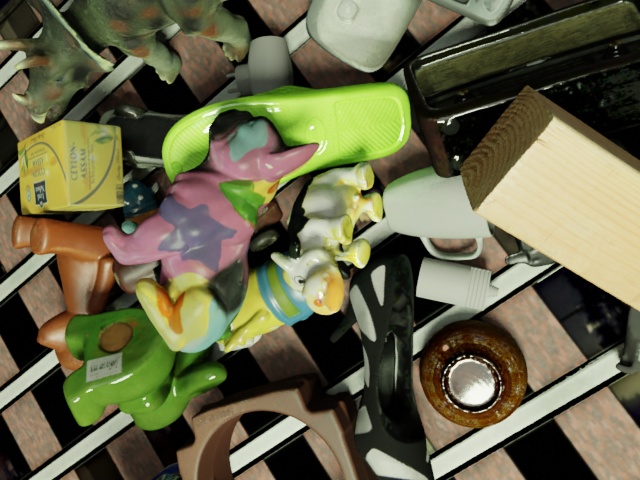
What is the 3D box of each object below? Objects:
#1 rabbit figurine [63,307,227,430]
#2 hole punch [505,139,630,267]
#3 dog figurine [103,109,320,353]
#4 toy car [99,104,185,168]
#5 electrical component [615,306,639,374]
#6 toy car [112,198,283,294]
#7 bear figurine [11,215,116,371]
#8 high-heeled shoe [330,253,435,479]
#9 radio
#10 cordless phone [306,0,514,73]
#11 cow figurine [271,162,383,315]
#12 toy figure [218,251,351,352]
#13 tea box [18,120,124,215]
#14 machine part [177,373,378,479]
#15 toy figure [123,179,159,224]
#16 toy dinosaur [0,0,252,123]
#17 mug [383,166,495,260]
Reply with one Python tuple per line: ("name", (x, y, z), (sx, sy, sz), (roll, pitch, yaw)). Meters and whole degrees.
("rabbit figurine", (-0.196, 0.153, 0.628), (0.159, 0.170, 0.121), (-22, 49, -12))
("hole punch", (0.239, -0.045, 0.531), (0.142, 0.092, 0.115), (-18, 114, 13))
("dog figurine", (-0.085, -0.016, 0.529), (0.219, 0.108, 0.191), (-31, 93, 0))
("toy car", (-0.185, -0.121, 0.661), (0.202, 0.056, 0.073), (9, 86, 15))
("electrical component", (0.330, 0.075, 0.503), (0.075, 0.047, 0.119), (11, 91, 37))
("toy car", (-0.140, -0.002, 0.617), (0.202, 0.053, 0.089), (-27, 80, -11))
("bear figurine", (-0.312, 0.074, 0.664), (0.120, 0.132, 0.195), (10, 89, 46))
("high-heeled shoe", (0.090, 0.138, 0.546), (0.145, 0.086, 0.249), (-49, 56, 30))
("radio", (0.201, -0.146, 0.506), (0.230, 0.131, 0.073), (-15, 130, 16))
("cordless phone", (0.091, -0.233, 0.551), (0.184, 0.088, 0.146), (33, 98, 22))
("cow figurine", (-0.002, -0.002, 0.532), (0.098, 0.068, 0.167), (-2, 45, 29))
("toy figure", (-0.057, 0.061, 0.611), (0.180, 0.082, 0.089), (-31, 71, 18))
("tea box", (-0.305, -0.082, 0.651), (0.170, 0.068, 0.098), (-4, 89, 45))
("machine part", (-0.043, 0.264, 0.602), (0.202, 0.087, 0.201), (-20, 84, 17))
("toy figure", (-0.205, -0.002, 0.661), (0.058, 0.064, 0.154), (-32, 81, 31))
("toy dinosaur", (-0.170, -0.266, 0.586), (0.405, 0.192, 0.131), (-21, 86, 16))
("mug", (0.126, -0.031, 0.565), (0.107, 0.081, 0.109), (-2, 120, 25))
